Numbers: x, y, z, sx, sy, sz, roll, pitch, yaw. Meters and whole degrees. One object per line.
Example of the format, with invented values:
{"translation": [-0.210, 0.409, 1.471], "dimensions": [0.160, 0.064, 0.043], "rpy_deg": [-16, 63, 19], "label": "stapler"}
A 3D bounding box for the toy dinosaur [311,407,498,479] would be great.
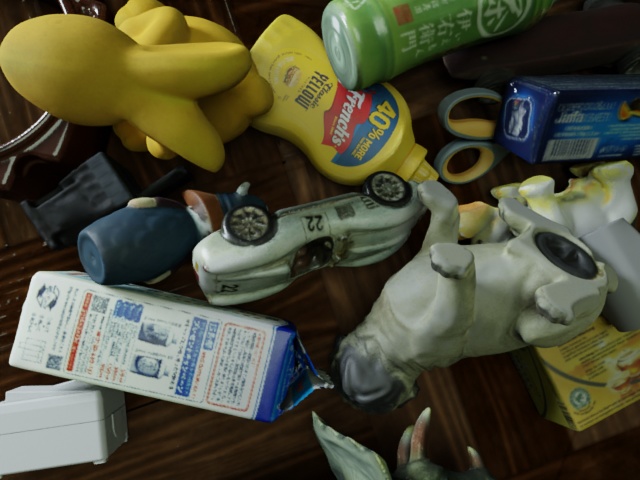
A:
{"translation": [-0.054, 0.257, 0.398], "dimensions": [0.405, 0.131, 0.192], "rpy_deg": [-25, 53, 13], "label": "toy dinosaur"}

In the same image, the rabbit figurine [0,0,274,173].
{"translation": [-0.123, -0.104, 0.378], "dimensions": [0.163, 0.173, 0.121], "rpy_deg": [29, 109, 26], "label": "rabbit figurine"}

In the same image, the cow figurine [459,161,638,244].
{"translation": [0.191, -0.008, 0.470], "dimensions": [0.167, 0.068, 0.098], "rpy_deg": [-16, 97, -3], "label": "cow figurine"}

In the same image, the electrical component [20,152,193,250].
{"translation": [-0.169, -0.038, 0.442], "dimensions": [0.119, 0.075, 0.048], "rpy_deg": [-35, 88, -2], "label": "electrical component"}

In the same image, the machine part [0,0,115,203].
{"translation": [-0.276, -0.141, 0.439], "dimensions": [0.201, 0.087, 0.201], "rpy_deg": [14, 85, -3], "label": "machine part"}

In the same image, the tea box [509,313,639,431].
{"translation": [0.254, 0.078, 0.463], "dimensions": [0.170, 0.068, 0.098], "rpy_deg": [-24, 85, -5], "label": "tea box"}

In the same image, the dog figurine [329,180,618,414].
{"translation": [0.109, 0.071, 0.420], "dimensions": [0.172, 0.121, 0.190], "rpy_deg": [21, 127, 1], "label": "dog figurine"}

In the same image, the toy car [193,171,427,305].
{"translation": [-0.001, -0.001, 0.431], "dimensions": [0.202, 0.073, 0.056], "rpy_deg": [-15, 61, -19], "label": "toy car"}

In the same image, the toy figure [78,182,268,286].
{"translation": [-0.111, -0.010, 0.434], "dimensions": [0.154, 0.064, 0.058], "rpy_deg": [-22, 52, -41], "label": "toy figure"}

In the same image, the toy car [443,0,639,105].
{"translation": [0.209, -0.175, 0.491], "dimensions": [0.202, 0.053, 0.089], "rpy_deg": [-12, 70, -4], "label": "toy car"}

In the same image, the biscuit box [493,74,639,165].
{"translation": [0.252, -0.105, 0.454], "dimensions": [0.203, 0.063, 0.059], "rpy_deg": [-5, 121, -17], "label": "biscuit box"}
